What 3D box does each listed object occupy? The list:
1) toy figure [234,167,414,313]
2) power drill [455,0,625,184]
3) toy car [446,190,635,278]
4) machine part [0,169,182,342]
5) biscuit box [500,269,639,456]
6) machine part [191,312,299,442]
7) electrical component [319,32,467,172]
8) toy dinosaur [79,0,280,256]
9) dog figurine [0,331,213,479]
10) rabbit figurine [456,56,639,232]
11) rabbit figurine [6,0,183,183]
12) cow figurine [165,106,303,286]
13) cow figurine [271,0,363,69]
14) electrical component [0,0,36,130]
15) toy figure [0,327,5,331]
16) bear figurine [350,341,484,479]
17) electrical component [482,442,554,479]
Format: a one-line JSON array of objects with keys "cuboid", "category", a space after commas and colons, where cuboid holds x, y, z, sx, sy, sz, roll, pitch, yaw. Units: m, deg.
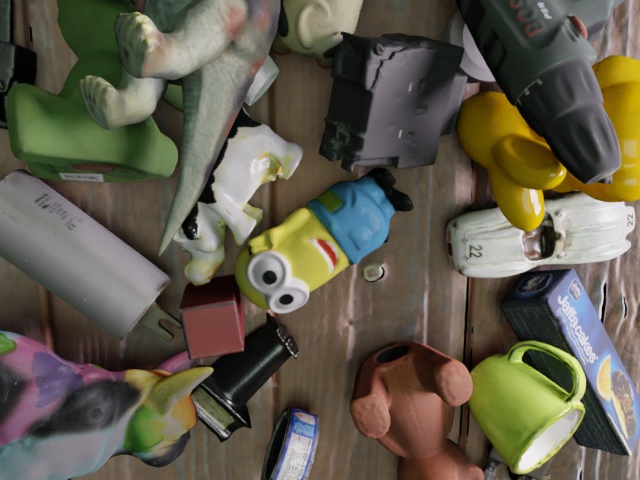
[{"cuboid": [0.001, 0.001, 0.523, 0.180, 0.089, 0.082, -38, 88, -8], "category": "toy figure"}, {"cuboid": [0.233, -0.178, 0.446, 0.207, 0.086, 0.232, -31, 74, -3], "category": "power drill"}, {"cuboid": [0.231, -0.008, 0.556, 0.202, 0.056, 0.073, -9, 100, -4], "category": "toy car"}, {"cuboid": [-0.230, 0.014, 0.502, 0.243, 0.079, 0.079, 40, 93, -10], "category": "machine part"}, {"cuboid": [0.272, 0.128, 0.571, 0.059, 0.063, 0.202, -38, 103, -29], "category": "biscuit box"}, {"cuboid": [-0.080, 0.142, 0.559, 0.084, 0.039, 0.139, 42, 95, -2], "category": "machine part"}, {"cuboid": [0.073, -0.126, 0.490, 0.134, 0.058, 0.114, -13, 127, -34], "category": "electrical component"}, {"cuboid": [-0.080, -0.196, 0.378, 0.192, 0.131, 0.404, -29, 137, -36], "category": "toy dinosaur"}, {"cuboid": [-0.211, 0.134, 0.476, 0.219, 0.108, 0.191, -23, 99, -22], "category": "dog figurine"}, {"cuboid": [0.212, -0.087, 0.510, 0.173, 0.121, 0.162, 16, 61, 14], "category": "rabbit figurine"}, {"cuboid": [-0.181, -0.142, 0.466, 0.159, 0.121, 0.170, 0, 84, -10], "category": "rabbit figurine"}, {"cuboid": [-0.098, -0.041, 0.510, 0.098, 0.068, 0.167, 35, 94, -10], "category": "cow figurine"}, {"cuboid": [0.017, -0.253, 0.459, 0.085, 0.127, 0.194, 19, 99, -11], "category": "cow figurine"}, {"cuboid": [-0.298, -0.161, 0.482, 0.075, 0.048, 0.119, 9, 100, -8], "category": "electrical component"}, {"cuboid": [-0.295, 0.146, 0.529, 0.064, 0.058, 0.154, -31, 106, 38], "category": "toy figure"}, {"cuboid": [0.104, 0.209, 0.545, 0.120, 0.132, 0.195, -18, 95, -1], "category": "bear figurine"}, {"cuboid": [0.232, 0.232, 0.604, 0.078, 0.045, 0.102, 16, 95, 15], "category": "electrical component"}]
